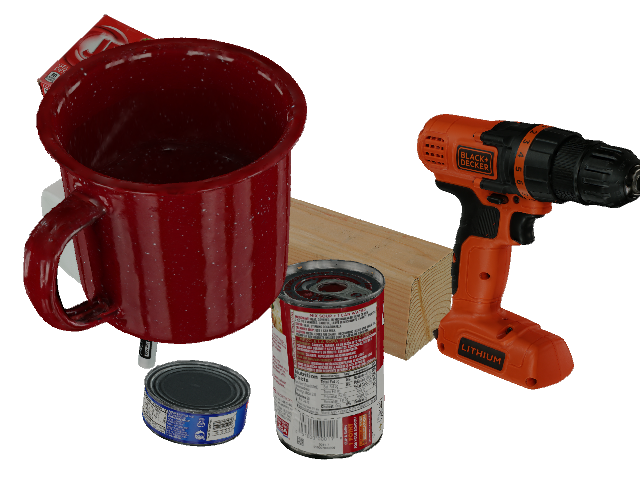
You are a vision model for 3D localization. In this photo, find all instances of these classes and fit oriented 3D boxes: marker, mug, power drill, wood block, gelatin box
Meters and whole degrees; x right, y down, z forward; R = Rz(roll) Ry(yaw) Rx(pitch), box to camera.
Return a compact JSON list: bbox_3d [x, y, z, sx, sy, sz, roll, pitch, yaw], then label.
[{"bbox_3d":[-0.179,0.086,1.131,0.020,0.121,0.020,8,36,-6],"label":"marker"},{"bbox_3d":[-0.059,-0.010,0.388,0.093,0.081,0.117,26,47,24],"label":"mug"},{"bbox_3d":[0.147,0.007,0.768,0.057,0.188,0.185,-15,22,-37],"label":"power drill"},{"bbox_3d":[0.023,0.034,1.085,0.206,0.091,0.090,19,31,30],"label":"wood block"},{"bbox_3d":[-0.127,-0.102,0.701,0.089,0.073,0.030,28,-32,14],"label":"gelatin box"}]

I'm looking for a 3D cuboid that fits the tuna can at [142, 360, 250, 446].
[{"bbox_3d":[-0.101,0.131,0.865,0.086,0.034,0.086,8,20,-3],"label":"tuna can"}]

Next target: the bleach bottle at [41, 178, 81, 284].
[{"bbox_3d":[-0.131,-0.065,0.962,0.068,0.103,0.250,34,54,24],"label":"bleach bottle"}]

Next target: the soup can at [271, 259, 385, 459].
[{"bbox_3d":[0.005,0.071,0.638,0.068,0.102,0.068,-1,20,0],"label":"soup can"}]
